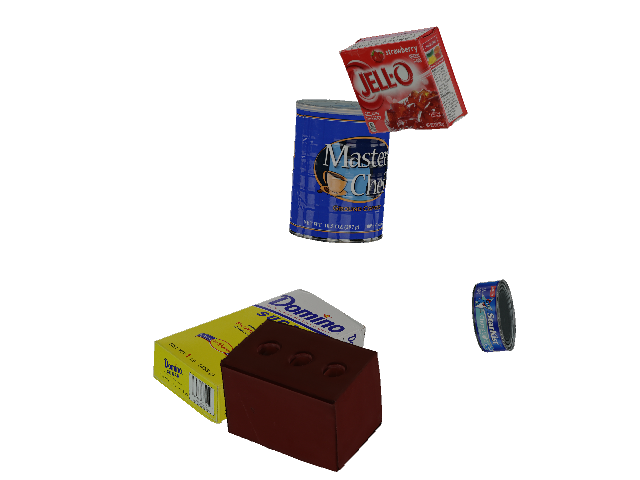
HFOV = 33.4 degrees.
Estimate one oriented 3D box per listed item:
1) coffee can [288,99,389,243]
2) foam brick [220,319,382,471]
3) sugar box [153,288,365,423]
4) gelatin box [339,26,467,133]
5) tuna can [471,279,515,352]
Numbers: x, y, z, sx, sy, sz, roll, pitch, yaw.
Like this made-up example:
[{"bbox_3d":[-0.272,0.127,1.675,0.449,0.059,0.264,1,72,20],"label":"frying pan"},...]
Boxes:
[{"bbox_3d":[0.021,-0.076,1.139,0.103,0.140,0.103,4,12,-1],"label":"coffee can"},{"bbox_3d":[-0.011,0.088,0.613,0.078,0.051,0.052,14,32,27],"label":"foam brick"},{"bbox_3d":[-0.053,0.099,0.967,0.175,0.048,0.093,-21,37,-39],"label":"sugar box"},{"bbox_3d":[0.063,-0.123,0.831,0.030,0.073,0.089,-37,25,-34],"label":"gelatin box"},{"bbox_3d":[0.208,0.091,1.281,0.034,0.086,0.086,-7,-3,22],"label":"tuna can"}]
